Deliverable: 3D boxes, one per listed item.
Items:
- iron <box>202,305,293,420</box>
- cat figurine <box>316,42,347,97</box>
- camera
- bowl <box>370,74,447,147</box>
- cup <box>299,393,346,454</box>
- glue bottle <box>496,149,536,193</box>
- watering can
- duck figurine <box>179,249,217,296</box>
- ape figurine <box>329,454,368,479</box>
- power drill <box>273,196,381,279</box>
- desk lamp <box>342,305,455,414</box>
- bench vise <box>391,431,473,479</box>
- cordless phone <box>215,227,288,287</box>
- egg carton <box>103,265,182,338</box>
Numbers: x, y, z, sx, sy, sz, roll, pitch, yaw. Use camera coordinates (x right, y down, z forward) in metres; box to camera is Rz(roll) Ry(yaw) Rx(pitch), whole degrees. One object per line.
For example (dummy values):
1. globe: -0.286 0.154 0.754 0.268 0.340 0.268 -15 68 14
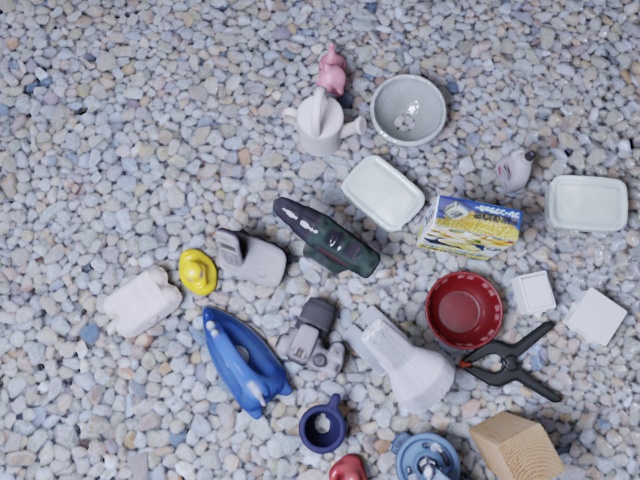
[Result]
1. iron: -0.170 0.230 1.141 0.119 0.141 0.258 -38 81 -6
2. cat figurine: 0.026 -0.371 1.265 0.067 0.118 0.128 1 79 1
3. camera: -0.005 0.194 1.166 0.143 0.101 0.137 23 80 5
4. bowl: 0.191 -0.275 1.267 0.167 0.075 0.167 0 79 1
5. cup: 0.010 0.358 1.138 0.091 0.095 0.118 23 80 5
6. glue bottle: 0.413 -0.154 1.192 0.037 0.173 0.078 -20 79 -3
7. watering can: 0.008 -0.255 1.204 0.173 0.194 0.101 -9 79 -1
8. duck figurine: -0.263 0.064 1.201 0.077 0.086 0.104 -27 80 -4
9. ape figurine: 0.059 0.463 1.119 0.077 0.092 0.076 27 81 6
10. power drill: 0.011 0.004 1.148 0.229 0.208 0.076 30 81 6
11. desk lamp: 0.144 0.224 1.102 0.203 0.213 0.118 43 83 8
12. bench vise: 0.236 0.435 1.058 0.207 0.220 0.121 19 80 4
13. cordless phone: -0.142 0.028 1.156 0.147 0.185 0.094 17 80 4
14. egg carton: -0.370 0.130 1.198 0.150 0.069 0.107 -37 81 -6
